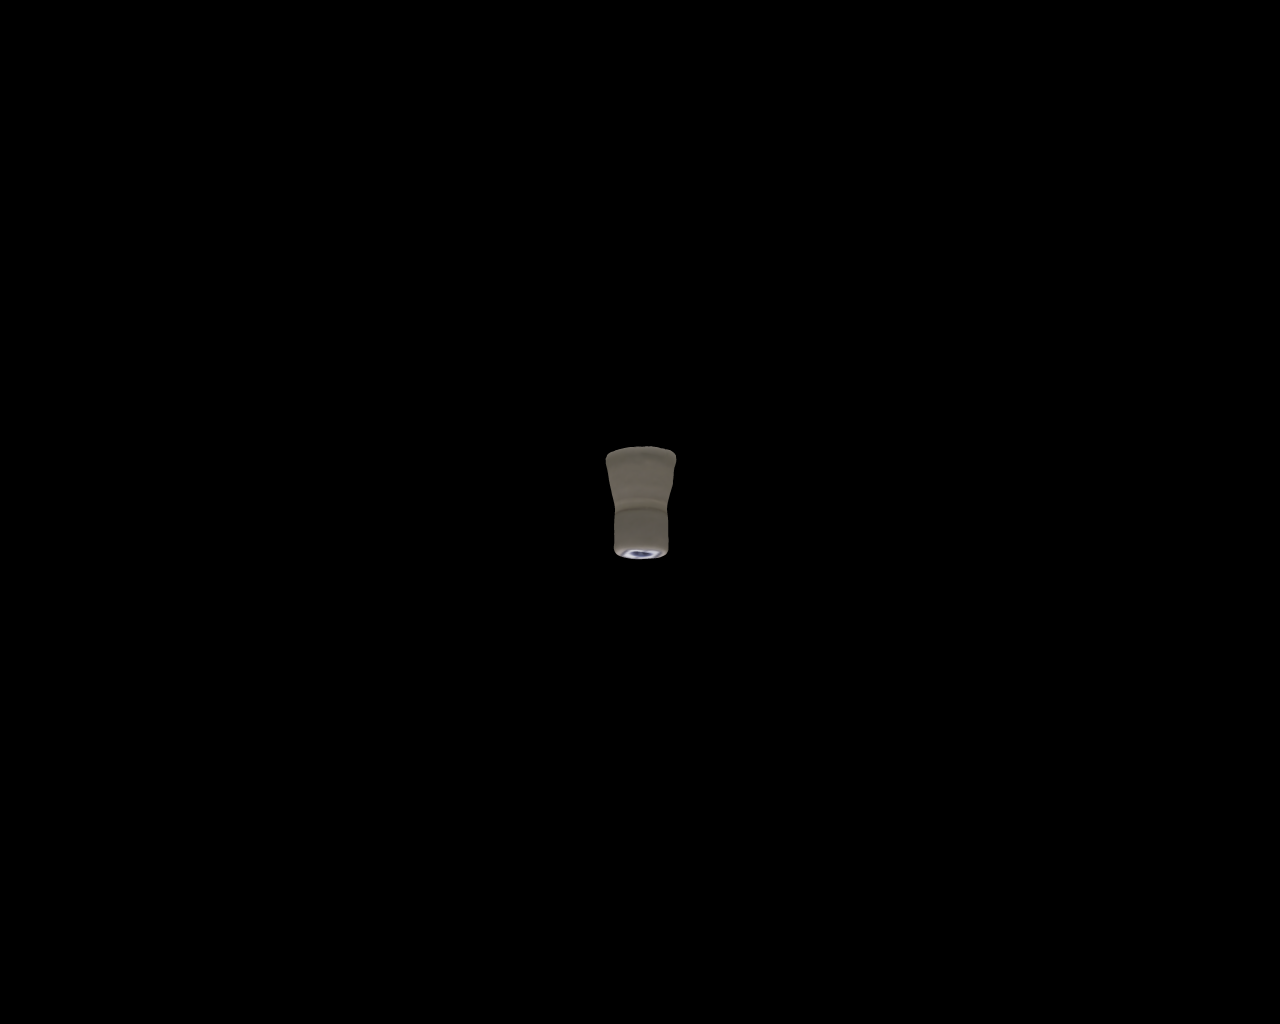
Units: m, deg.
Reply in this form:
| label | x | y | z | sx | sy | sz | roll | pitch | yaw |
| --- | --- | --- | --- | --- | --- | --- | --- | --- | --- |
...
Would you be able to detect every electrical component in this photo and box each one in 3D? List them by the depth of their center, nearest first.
| label | x | y | z | sx | sy | sz | roll | pitch | yaw |
| --- | --- | --- | --- | --- | --- | --- | --- | --- | --- |
| electrical component | 0.001 | -0.003 | 0.650 | 0.044 | 0.065 | 0.044 | 0 | -16 | 0 |
